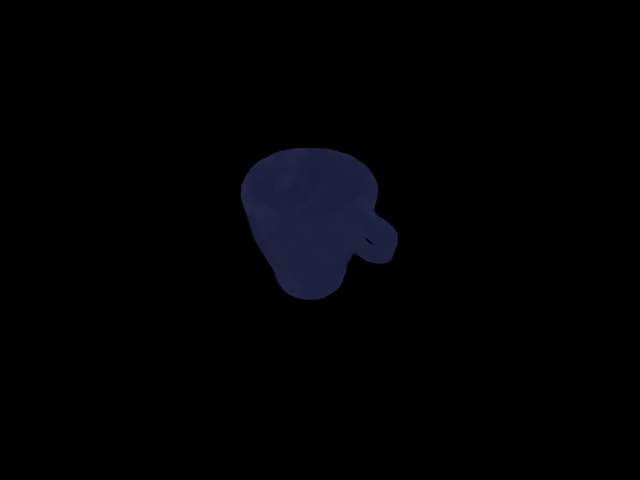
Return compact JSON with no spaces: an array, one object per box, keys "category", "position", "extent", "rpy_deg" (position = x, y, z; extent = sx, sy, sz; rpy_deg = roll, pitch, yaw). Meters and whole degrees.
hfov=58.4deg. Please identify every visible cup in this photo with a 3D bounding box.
[{"category":"cup","position":[0.004,0.001,0.400],"extent":[0.117,0.095,0.092],"rpy_deg":[31,51,30]}]
